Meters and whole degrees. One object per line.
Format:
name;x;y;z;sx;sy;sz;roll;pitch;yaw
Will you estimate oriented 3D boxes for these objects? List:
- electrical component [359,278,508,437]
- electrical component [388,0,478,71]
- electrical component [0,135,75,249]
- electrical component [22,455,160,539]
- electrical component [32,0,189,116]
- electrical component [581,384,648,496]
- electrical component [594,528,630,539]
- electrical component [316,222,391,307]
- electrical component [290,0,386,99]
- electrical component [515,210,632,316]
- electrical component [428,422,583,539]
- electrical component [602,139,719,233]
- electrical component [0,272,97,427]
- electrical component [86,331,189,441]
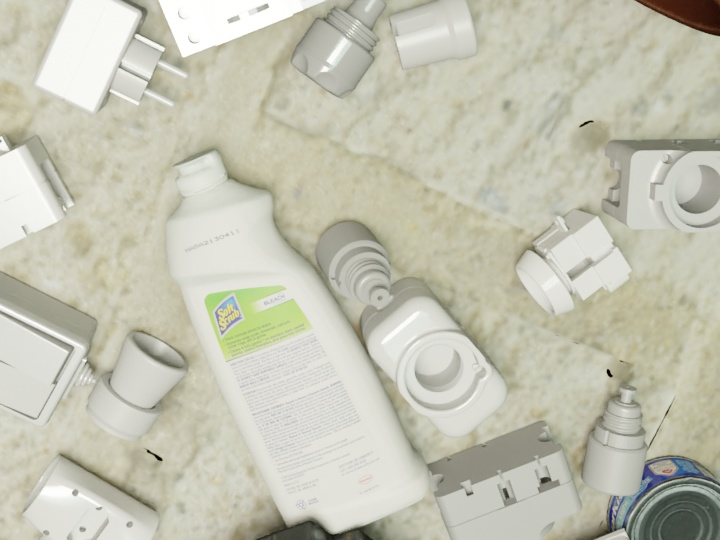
electrical component;0.048;0.058;0.690;0.054;0.059;0.095;-40;106;5
electrical component;0.044;-0.143;0.648;0.046;0.040;0.040;-15;106;3
electrical component;-0.225;-0.041;0.635;0.089;0.050;0.055;-26;106;0
electrical component;-0.185;0.173;0.701;0.077;0.043;0.079;35;98;-14
electrical component;-0.139;-0.121;0.626;0.077;0.047;0.065;25;100;-13
electrical component;0.176;0.116;0.731;0.040;0.040;0.078;5;104;-8
electrical component;0.120;0.268;0.736;0.186;0.060;0.105;-25;109;11
electrical component;0.000;0.000;0.663;0.040;0.078;0.040;-8;117;-16
electrical component;-0.009;-0.137;0.640;0.043;0.043;0.062;34;97;-14
electrical component;0.135;-0.003;0.693;0.055;0.048;0.066;-37;106;-4
electrical component;0.097;0.150;0.726;0.089;0.050;0.055;-21;106;-1
electrical component;0.207;-0.054;0.682;0.089;0.055;0.050;-1;105;-7
electrical component;-0.207;0.050;0.656;0.096;0.061;0.061;29;99;-13
electrical component;-0.141;0.073;0.679;0.045;0.045;0.055;31;99;-14
